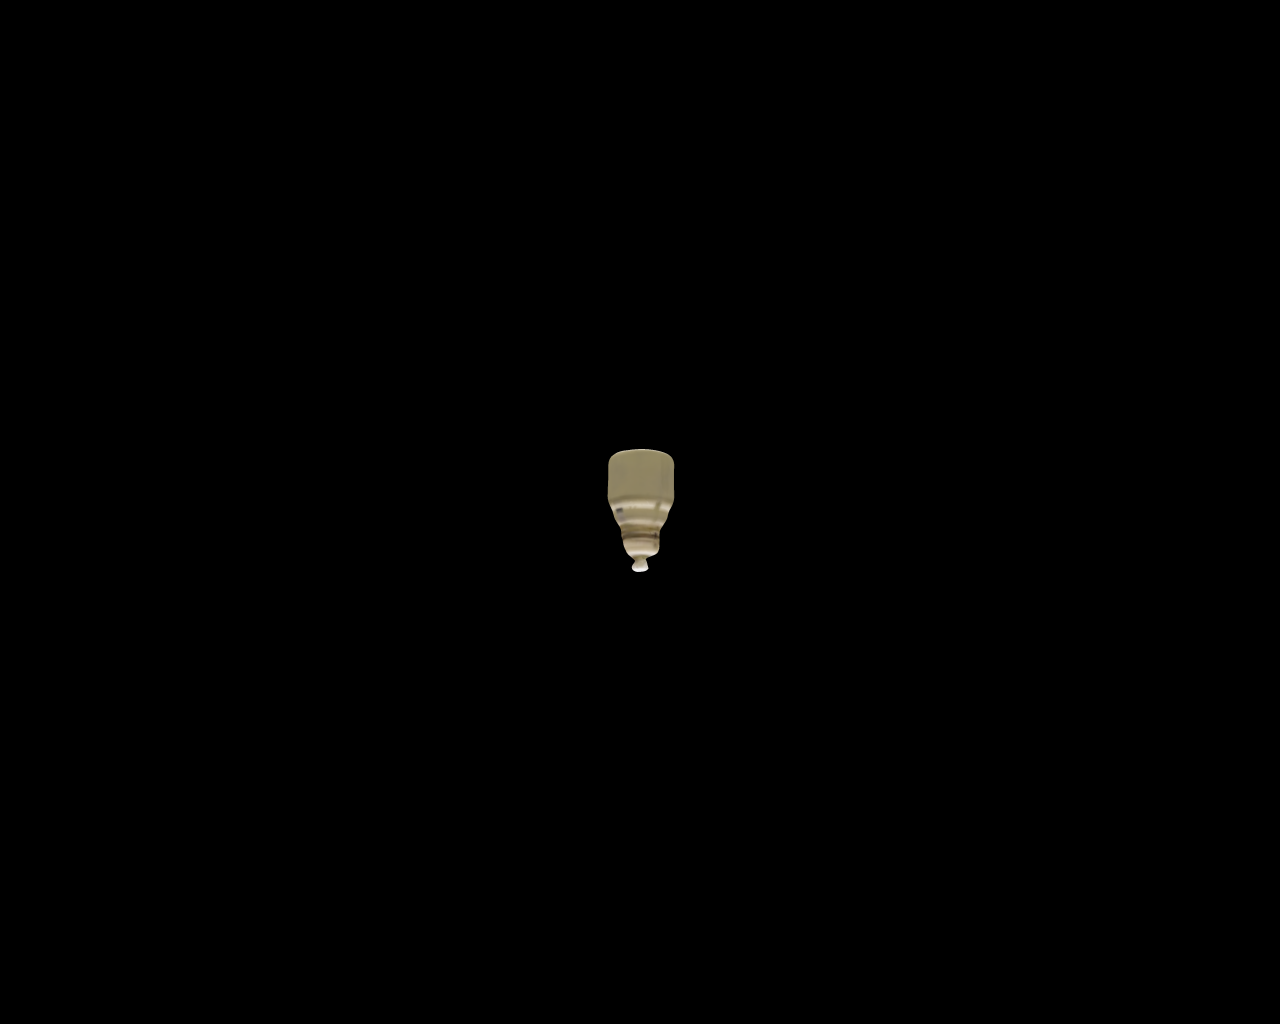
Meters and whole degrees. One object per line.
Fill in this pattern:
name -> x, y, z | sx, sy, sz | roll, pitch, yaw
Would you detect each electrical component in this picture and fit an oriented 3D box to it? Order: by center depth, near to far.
electrical component -> 0.001, -0.003, 0.650 | 0.040, 0.078, 0.040 | 0, -10, 0
